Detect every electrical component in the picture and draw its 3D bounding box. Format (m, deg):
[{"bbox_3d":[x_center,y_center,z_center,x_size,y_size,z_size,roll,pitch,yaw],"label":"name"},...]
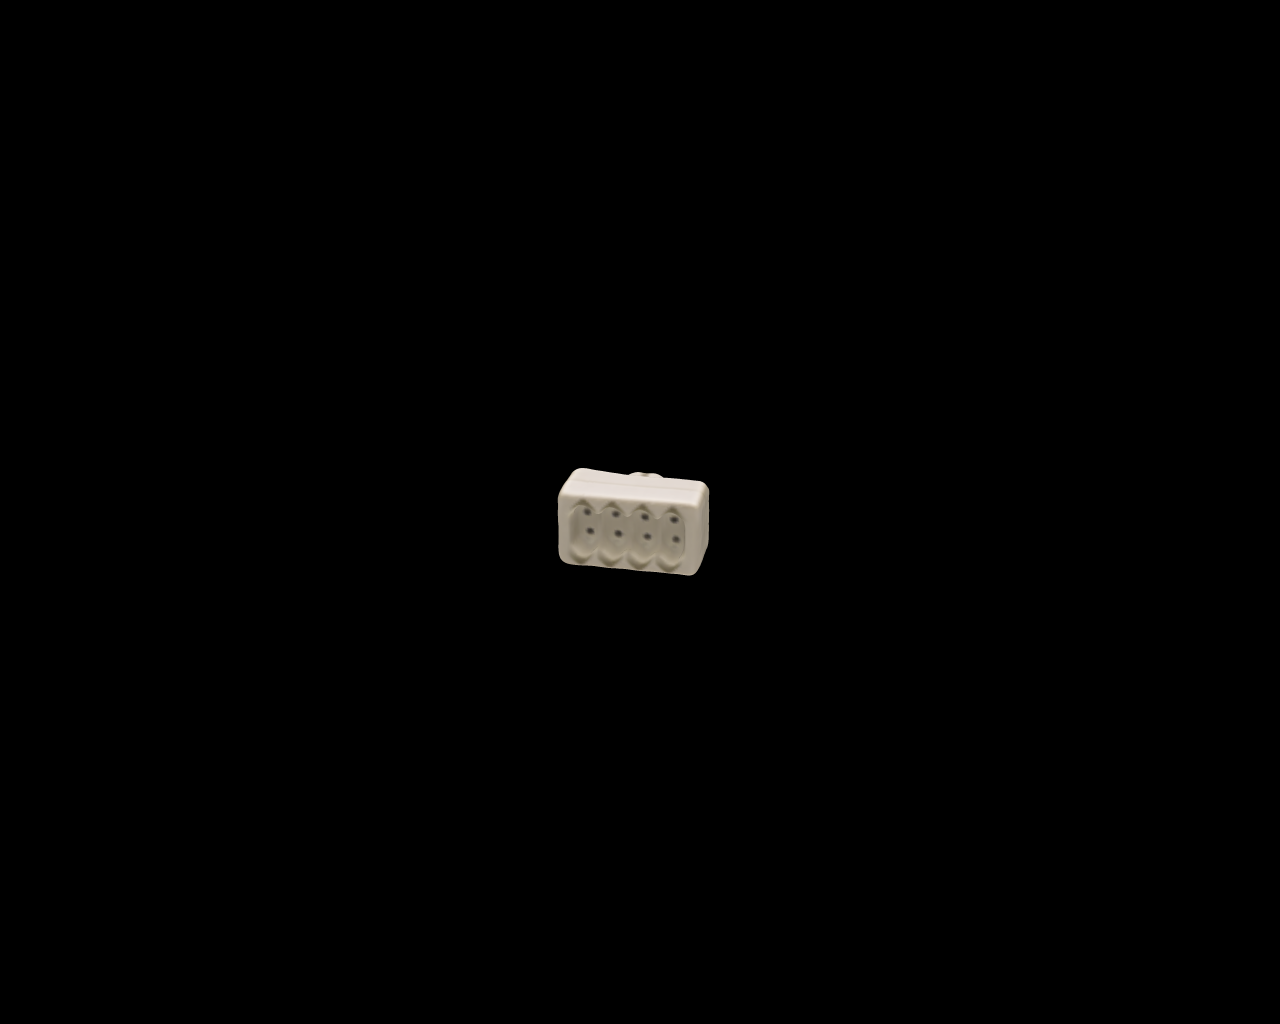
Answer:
[{"bbox_3d":[0.001,-0.003,0.650,0.083,0.047,0.076,6,28,12],"label":"electrical component"}]
